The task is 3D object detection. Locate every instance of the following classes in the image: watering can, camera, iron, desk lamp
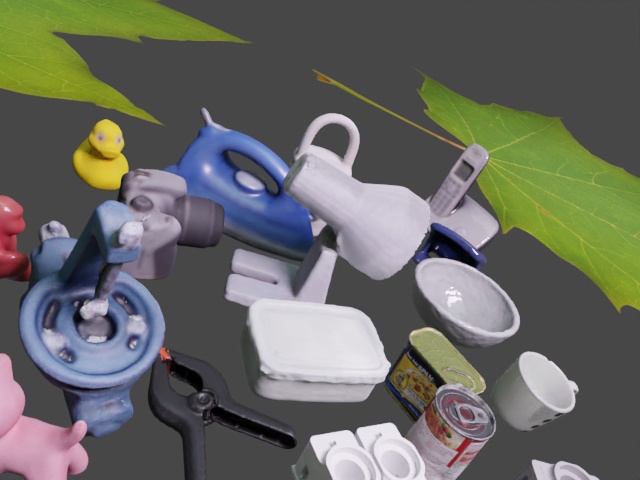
[{"bbox_3d":[0.003,-0.105,0.907,0.101,0.194,0.172,-5,42,-40],"label":"watering can"},{"bbox_3d":[-0.192,-0.027,0.741,0.137,0.101,0.143,9,34,-25],"label":"camera"},{"bbox_3d":[-0.097,-0.083,0.853,0.258,0.141,0.119,29,31,6],"label":"iron"},{"bbox_3d":[0.007,0.003,0.728,0.203,0.213,0.118,17,32,-12],"label":"desk lamp"}]

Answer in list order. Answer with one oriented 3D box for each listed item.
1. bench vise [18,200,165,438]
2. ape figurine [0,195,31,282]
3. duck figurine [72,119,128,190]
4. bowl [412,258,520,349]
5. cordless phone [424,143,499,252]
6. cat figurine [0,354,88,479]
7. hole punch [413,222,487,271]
[{"bbox_3d":[-0.218,0.039,0.507,0.207,0.219,0.122,37,33,20],"label":"bench vise"},{"bbox_3d":[-0.340,-0.005,0.611,0.076,0.092,0.077,9,34,-25],"label":"ape figurine"},{"bbox_3d":[-0.314,-0.134,0.832,0.078,0.086,0.104,1,38,-34],"label":"duck figurine"},{"bbox_3d":[0.203,0.105,0.847,0.168,0.074,0.167,18,32,-11],"label":"bowl"},{"bbox_3d":[0.276,-0.072,1.059,0.094,0.185,0.147,-12,46,-45],"label":"cordless phone"},{"bbox_3d":[-0.240,0.140,0.437,0.128,0.117,0.067,21,31,-7],"label":"cat figurine"},{"bbox_3d":[0.230,0.017,0.983,0.108,0.091,0.101,38,33,20],"label":"hole punch"}]
